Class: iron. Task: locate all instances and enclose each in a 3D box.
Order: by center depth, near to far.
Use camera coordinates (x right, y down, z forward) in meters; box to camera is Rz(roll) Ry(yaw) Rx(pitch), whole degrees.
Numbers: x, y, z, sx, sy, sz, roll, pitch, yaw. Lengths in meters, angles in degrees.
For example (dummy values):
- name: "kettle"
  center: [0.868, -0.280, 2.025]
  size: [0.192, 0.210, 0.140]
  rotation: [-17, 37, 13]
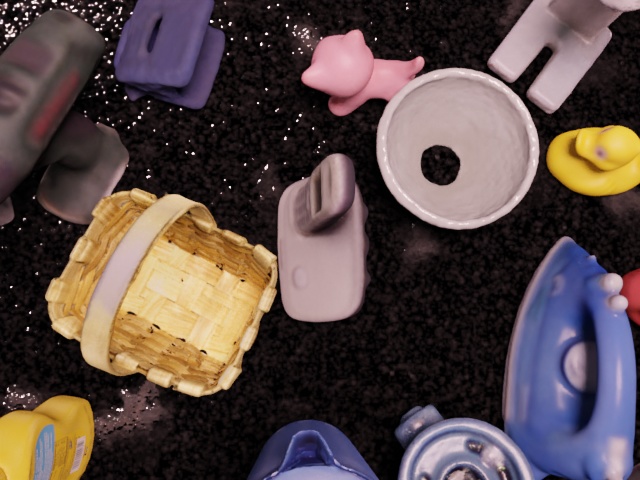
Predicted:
- name: "iron"
  center: [0.258, 0.115, 0.553]
  size: [0.118, 0.141, 0.258]
  rotation: [6, 82, -2]

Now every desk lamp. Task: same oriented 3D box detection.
- name: "desk lamp"
  center: [0.294, -0.259, 0.566]
  size: [0.118, 0.213, 0.203]
  rotation: [37, 83, 3]

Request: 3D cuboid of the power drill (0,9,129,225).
- name: "power drill"
  center: [-0.253, -0.078, 0.519]
  size: [0.075, 0.208, 0.230]
  rotation: [22, 82, 1]

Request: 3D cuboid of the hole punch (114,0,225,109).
- name: "hole punch"
  center: [-0.161, -0.202, 0.599]
  size: [0.101, 0.091, 0.109]
  rotation: [14, 82, -1]

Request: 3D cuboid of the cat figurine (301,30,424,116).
- name: "cat figurine"
  center: [0.044, -0.175, 0.592]
  size: [0.128, 0.117, 0.067]
  rotation: [0, 82, -2]

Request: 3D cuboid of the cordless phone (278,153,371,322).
- name: "cordless phone"
  center: [0.005, 0.002, 0.533]
  size: [0.094, 0.185, 0.147]
  rotation: [-5, 83, -3]

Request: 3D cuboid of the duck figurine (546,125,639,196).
- name: "duck figurine"
  center: [0.307, -0.091, 0.610]
  size: [0.104, 0.086, 0.077]
  rotation: [16, 82, 0]

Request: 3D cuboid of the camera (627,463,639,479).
- name: "camera"
  center: [0.336, 0.311, 0.551]
  size: [0.143, 0.101, 0.137]
  rotation: [-34, 85, -6]

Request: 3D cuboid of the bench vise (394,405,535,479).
- name: "bench vise"
  center: [0.159, 0.242, 0.492]
  size: [0.207, 0.219, 0.121]
  rotation: [38, 83, 3]

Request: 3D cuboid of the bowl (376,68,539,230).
- name: "bowl"
  center: [0.137, -0.090, 0.607]
  size: [0.167, 0.074, 0.167]
  rotation: [0, 83, -3]

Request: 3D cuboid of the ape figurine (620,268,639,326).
- name: "ape figurine"
  center: [0.359, 0.056, 0.590]
  size: [0.076, 0.092, 0.078]
  rotation: [25, 82, 1]

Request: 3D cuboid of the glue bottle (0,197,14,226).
- name: "glue bottle"
  center: [-0.348, -0.060, 0.530]
  size: [0.037, 0.173, 0.078]
  rotation: [-20, 84, -5]
